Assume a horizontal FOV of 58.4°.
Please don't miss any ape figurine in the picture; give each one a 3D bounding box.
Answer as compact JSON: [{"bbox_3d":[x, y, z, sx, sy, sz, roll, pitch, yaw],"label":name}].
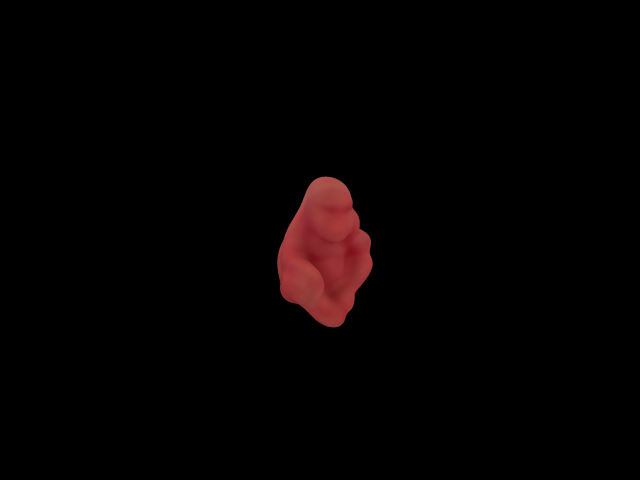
[{"bbox_3d":[0.004,0.001,0.400,0.078,0.092,0.076,-15,30,-28],"label":"ape figurine"}]
